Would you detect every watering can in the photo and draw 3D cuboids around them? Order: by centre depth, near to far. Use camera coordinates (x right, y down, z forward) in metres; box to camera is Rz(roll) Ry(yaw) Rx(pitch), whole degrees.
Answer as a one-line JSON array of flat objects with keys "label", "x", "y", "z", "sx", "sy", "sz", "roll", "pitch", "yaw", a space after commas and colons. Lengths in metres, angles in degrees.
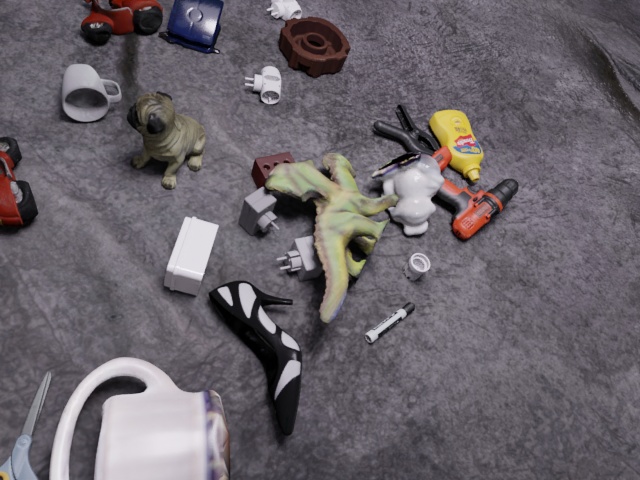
[{"label": "watering can", "x": -0.226, "y": 0.321, "z": 0.661, "sx": 0.224, "sy": 0.355, "sz": 0.102, "roll": 1, "pitch": -33, "yaw": -18}]

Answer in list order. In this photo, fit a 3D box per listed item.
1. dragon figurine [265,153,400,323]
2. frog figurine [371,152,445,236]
[{"label": "dragon figurine", "x": 0.003, "y": -0.048, "z": 0.944, "sx": 0.243, "sy": 0.119, "sz": 0.419, "roll": 33, "pitch": 38, "yaw": 3}, {"label": "frog figurine", "x": 0.195, "y": -0.097, "z": 1.065, "sx": 0.136, "sy": 0.158, "sz": 0.124, "roll": -24, "pitch": 13, "yaw": 14}]
